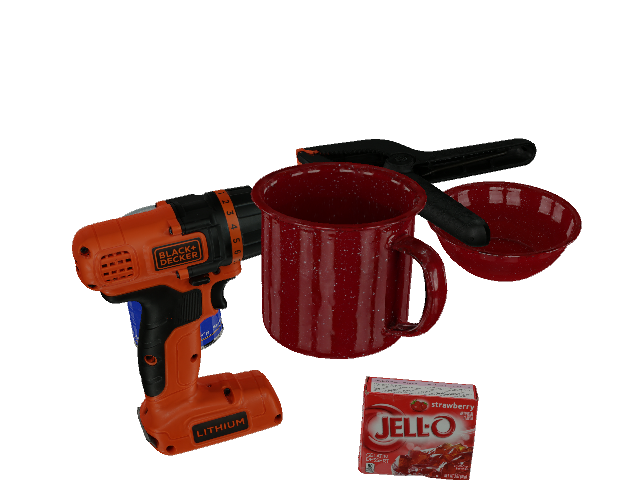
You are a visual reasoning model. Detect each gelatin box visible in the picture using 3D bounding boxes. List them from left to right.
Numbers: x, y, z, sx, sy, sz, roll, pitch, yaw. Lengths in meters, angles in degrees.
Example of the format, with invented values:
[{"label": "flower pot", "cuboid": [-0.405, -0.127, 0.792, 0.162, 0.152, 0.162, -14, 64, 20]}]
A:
[{"label": "gelatin box", "cuboid": [0.076, 0.148, 0.839, 0.089, 0.073, 0.030, 4, 20, 3]}]

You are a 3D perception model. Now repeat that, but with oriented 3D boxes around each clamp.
[{"label": "clamp", "cuboid": [0.081, -0.060, 0.944, 0.210, 0.036, 0.164, 14, 35, 28]}]

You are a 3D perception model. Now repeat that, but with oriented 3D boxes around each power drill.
[{"label": "power drill", "cuboid": [-0.074, 0.053, 0.770, 0.184, 0.188, 0.057, -13, 26, -15]}]

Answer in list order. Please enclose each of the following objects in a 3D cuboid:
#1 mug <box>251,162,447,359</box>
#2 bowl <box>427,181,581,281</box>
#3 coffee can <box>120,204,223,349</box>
[{"label": "mug", "cuboid": [0.018, 0.014, 0.573, 0.117, 0.081, 0.093, 20, 30, 35]}, {"label": "bowl", "cuboid": [0.192, -0.003, 1.133, 0.162, 0.055, 0.162, 0, 31, 0]}, {"label": "coffee can", "cuboid": [-0.167, 0.042, 1.178, 0.103, 0.140, 0.103, -5, 25, 2]}]
